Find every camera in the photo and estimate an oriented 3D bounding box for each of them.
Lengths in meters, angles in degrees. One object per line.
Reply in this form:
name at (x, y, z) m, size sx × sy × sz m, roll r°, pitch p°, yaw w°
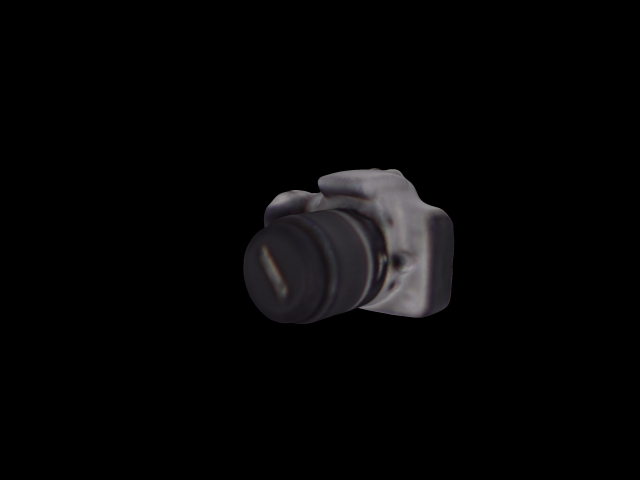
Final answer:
camera at (0.004, 0.001, 0.400) m, size 0.142 × 0.101 × 0.137 m, roll 7°, pitch 11°, yaw 39°
